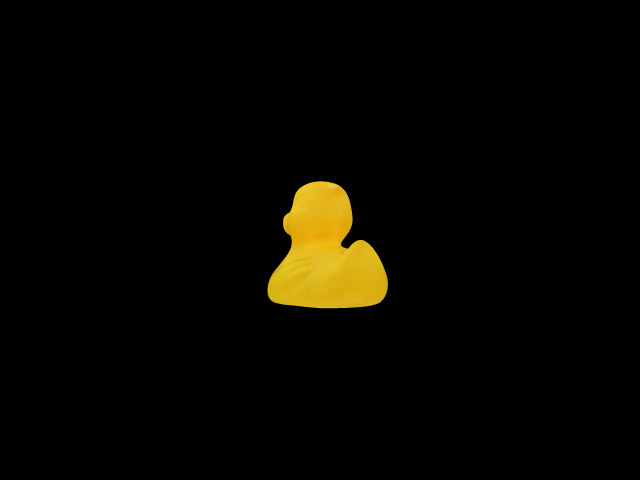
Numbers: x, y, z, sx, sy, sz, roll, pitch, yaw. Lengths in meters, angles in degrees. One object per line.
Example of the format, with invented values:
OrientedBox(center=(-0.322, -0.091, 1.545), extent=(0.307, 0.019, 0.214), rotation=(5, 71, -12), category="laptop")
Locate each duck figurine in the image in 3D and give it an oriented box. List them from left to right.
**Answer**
OrientedBox(center=(0.004, 0.001, 0.400), extent=(0.078, 0.086, 0.104), rotation=(0, 0, -31), category="duck figurine")
